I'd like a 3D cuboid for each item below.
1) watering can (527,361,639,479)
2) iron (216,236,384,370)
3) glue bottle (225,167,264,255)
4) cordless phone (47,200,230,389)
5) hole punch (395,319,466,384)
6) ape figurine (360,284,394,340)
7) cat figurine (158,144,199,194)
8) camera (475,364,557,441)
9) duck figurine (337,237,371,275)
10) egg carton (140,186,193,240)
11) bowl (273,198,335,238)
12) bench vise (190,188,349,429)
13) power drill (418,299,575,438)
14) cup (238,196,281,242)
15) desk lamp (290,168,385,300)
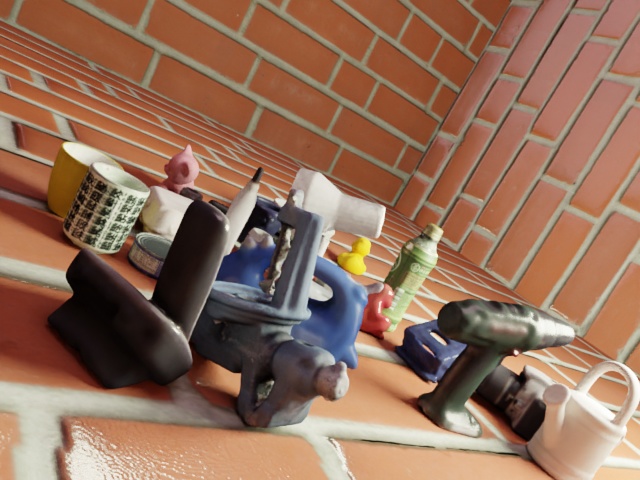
[{"bbox_3d":[0.408,0.272,0.874,0.174,0.194,0.100,18,15,-44],"label":"watering can"},{"bbox_3d":[-0.046,0.068,0.777,0.258,0.141,0.118,28,11,-8],"label":"iron"},{"bbox_3d":[-0.138,-0.048,0.983,0.037,0.173,0.078,27,11,-10],"label":"glue bottle"},{"bbox_3d":[-0.160,0.031,0.542,0.147,0.185,0.094,34,12,22],"label":"cordless phone"},{"bbox_3d":[0.204,0.189,1.001,0.101,0.091,0.108,20,15,-41],"label":"hole punch"},{"bbox_3d":[0.103,0.122,1.040,0.076,0.092,0.077,27,11,-11],"label":"ape figurine"},{"bbox_3d":[-0.280,-0.138,1.173,0.067,0.117,0.128,29,11,-2],"label":"cat figurine"},{"bbox_3d":[0.346,0.261,1.010,0.136,0.101,0.143,33,12,18],"label":"camera"},{"bbox_3d":[0.093,0.034,1.425,0.077,0.086,0.105,30,11,5],"label":"duck figurine"},{"bbox_3d":[-0.237,-0.030,0.922,0.107,0.069,0.150,22,13,-32],"label":"egg carton"},{"bbox_3d":[-0.052,-0.030,1.373,0.167,0.074,0.167,28,11,-6],"label":"bowl"},{"bbox_3d":[-0.031,0.070,0.605,0.207,0.219,0.122,33,12,18],"label":"bench vise"},{"bbox_3d":[0.245,0.180,0.838,0.230,0.208,0.075,23,12,-29],"label":"power drill"},{"bbox_3d":[-0.120,-0.026,1.136,0.092,0.095,0.117,25,12,-19],"label":"cup"},{"bbox_3d":[0.009,0.004,1.018,0.203,0.213,0.118,30,11,5],"label":"desk lamp"}]
